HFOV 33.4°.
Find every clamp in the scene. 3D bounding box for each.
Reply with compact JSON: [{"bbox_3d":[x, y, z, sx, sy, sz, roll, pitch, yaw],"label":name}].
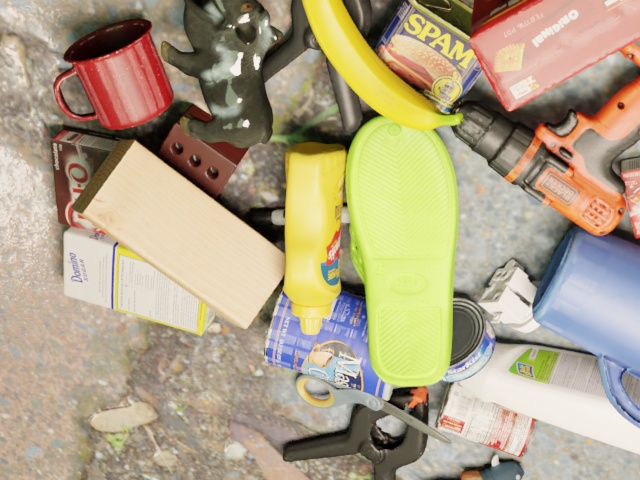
[{"bbox_3d":[0.011,-0.185,1.015,0.120,0.039,0.172,29,128,0],"label":"clamp"},{"bbox_3d":[0.071,0.253,1.260,0.164,0.036,0.210,42,122,0],"label":"clamp"}]

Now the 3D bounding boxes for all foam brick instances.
[{"bbox_3d":[-0.121,-0.092,1.106,0.078,0.051,0.053,34,124,-4],"label":"foam brick"}]

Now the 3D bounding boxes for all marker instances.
[{"bbox_3d":[-0.019,-0.025,1.134,0.121,0.020,0.020,-2,120,19],"label":"marker"}]

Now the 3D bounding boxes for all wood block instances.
[{"bbox_3d":[-0.142,-0.006,1.103,0.206,0.090,0.091,37,82,-20],"label":"wood block"}]

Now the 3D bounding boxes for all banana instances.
[{"bbox_3d":[0.044,-0.163,0.953,0.198,0.037,0.070,45,134,-1],"label":"banana"}]

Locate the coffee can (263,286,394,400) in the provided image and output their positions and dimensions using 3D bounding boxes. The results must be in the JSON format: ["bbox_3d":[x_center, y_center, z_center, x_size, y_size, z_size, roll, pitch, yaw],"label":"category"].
[{"bbox_3d":[0.022,0.103,1.148,0.140,0.102,0.103,16,124,8],"label":"coffee can"}]

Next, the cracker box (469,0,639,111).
[{"bbox_3d":[0.201,-0.196,0.828,0.164,0.213,0.072,-29,105,20],"label":"cracker box"}]

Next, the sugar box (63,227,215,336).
[{"bbox_3d":[-0.205,0.041,1.220,0.176,0.048,0.093,18,125,11],"label":"sugar box"}]

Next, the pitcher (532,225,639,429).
[{"bbox_3d":[0.328,0.090,1.020,0.243,0.149,0.145,26,125,6],"label":"pitcher"}]

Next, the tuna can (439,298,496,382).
[{"bbox_3d":[0.139,0.105,1.113,0.086,0.086,0.033,-16,137,26],"label":"tuna can"}]

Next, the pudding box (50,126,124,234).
[{"bbox_3d":[-0.245,-0.062,1.173,0.090,0.039,0.113,12,123,12],"label":"pudding box"}]

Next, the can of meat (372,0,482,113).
[{"bbox_3d":[0.104,-0.176,0.980,0.102,0.057,0.084,32,127,-3],"label":"can of meat"}]

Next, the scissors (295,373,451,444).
[{"bbox_3d":[0.048,0.191,1.216,0.202,0.016,0.096,40,127,10],"label":"scissors"}]

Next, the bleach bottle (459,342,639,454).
[{"bbox_3d":[0.250,0.150,1.118,0.251,0.102,0.068,15,121,18],"label":"bleach bottle"}]

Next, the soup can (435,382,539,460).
[{"bbox_3d":[0.184,0.191,1.170,0.102,0.068,0.068,18,124,7],"label":"soup can"}]

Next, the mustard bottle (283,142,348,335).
[{"bbox_3d":[-0.007,0.001,1.069,0.058,0.096,0.192,5,103,11],"label":"mustard bottle"}]

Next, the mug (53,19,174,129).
[{"bbox_3d":[-0.207,-0.158,1.064,0.117,0.093,0.081,-28,121,-13],"label":"mug"}]

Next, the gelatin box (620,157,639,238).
[{"bbox_3d":[0.333,-0.045,1.000,0.089,0.030,0.073,-10,117,23],"label":"gelatin box"}]

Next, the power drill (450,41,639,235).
[{"bbox_3d":[0.233,-0.119,0.953,0.184,0.057,0.188,34,114,-4],"label":"power drill"}]
